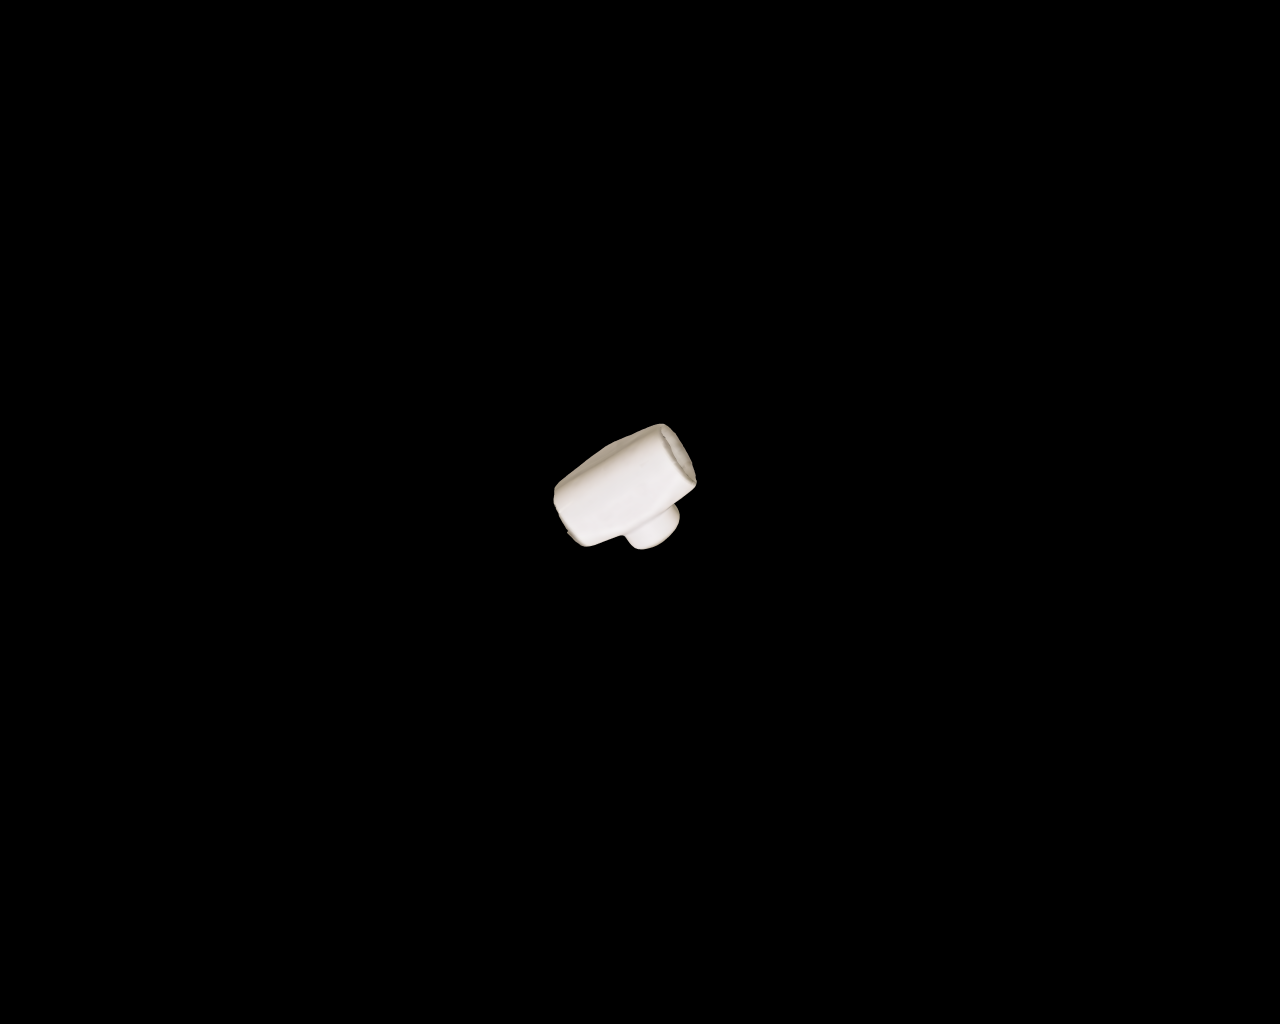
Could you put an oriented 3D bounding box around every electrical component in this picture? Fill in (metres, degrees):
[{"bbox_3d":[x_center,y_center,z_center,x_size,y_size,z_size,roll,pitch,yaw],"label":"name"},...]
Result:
[{"bbox_3d":[0.001,-0.003,0.650,0.077,0.079,0.044,-30,23,14],"label":"electrical component"}]
